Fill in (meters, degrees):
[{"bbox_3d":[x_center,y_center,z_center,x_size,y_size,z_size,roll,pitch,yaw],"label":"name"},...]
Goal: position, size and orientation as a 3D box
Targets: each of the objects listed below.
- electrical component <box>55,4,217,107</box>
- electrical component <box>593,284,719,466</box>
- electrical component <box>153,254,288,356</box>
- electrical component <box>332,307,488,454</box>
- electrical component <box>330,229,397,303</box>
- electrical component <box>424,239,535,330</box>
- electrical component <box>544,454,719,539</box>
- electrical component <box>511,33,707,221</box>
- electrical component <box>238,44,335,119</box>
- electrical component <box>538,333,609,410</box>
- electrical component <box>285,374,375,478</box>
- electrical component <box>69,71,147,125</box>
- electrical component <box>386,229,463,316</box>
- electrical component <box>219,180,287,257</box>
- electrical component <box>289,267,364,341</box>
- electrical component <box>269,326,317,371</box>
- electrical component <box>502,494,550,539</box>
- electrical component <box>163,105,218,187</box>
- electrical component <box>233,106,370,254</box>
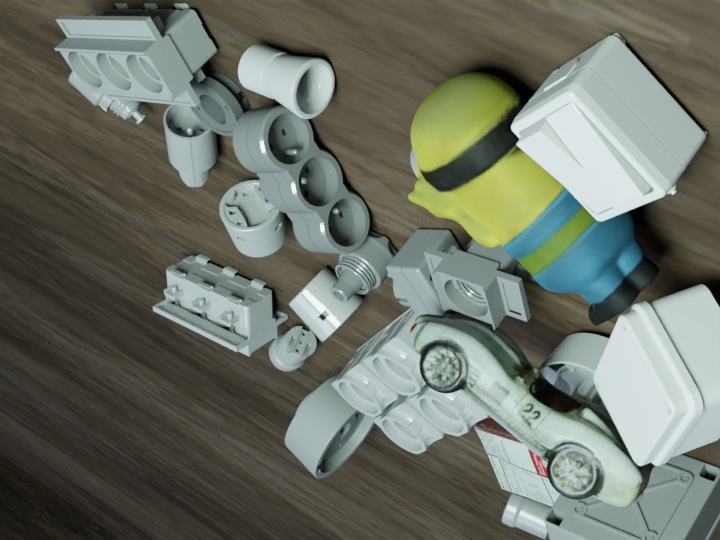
[{"bbox_3d":[-0.176,-0.174,0.853,0.121,0.063,0.078,13,143,42],"label":"electrical component"},{"bbox_3d":[0.199,0.070,0.692,0.113,0.057,0.078,88,162,-61],"label":"electrical component"},{"bbox_3d":[-0.148,0.034,1.134,0.121,0.079,0.063,22,127,31],"label":"electrical component"},{"bbox_3d":[0.052,0.104,0.993,0.105,0.060,0.186,41,153,-2],"label":"electrical component"},{"bbox_3d":[0.000,0.000,0.897,0.043,0.062,0.043,30,152,18],"label":"electrical component"},{"bbox_3d":[0.092,0.002,0.781,0.081,0.063,0.042,20,146,34],"label":"electrical component"},{"bbox_3d":[0.222,0.196,0.865,0.109,0.108,0.056,17,143,38],"label":"electrical component"},{"bbox_3d":[0.142,-0.071,0.608,0.096,0.061,0.062,45,153,-10],"label":"electrical component"},{"bbox_3d":[-0.056,-0.140,0.779,0.065,0.044,0.044,26,151,34],"label":"electrical component"},{"bbox_3d":[0.180,0.098,0.817,0.099,0.064,0.099,30,152,18],"label":"electrical component"},{"bbox_3d":[-0.033,0.160,1.141,0.060,0.108,0.108,37,154,20],"label":"electrical component"},{"bbox_3d":[-0.223,-0.161,0.958,0.078,0.040,0.040,44,153,-8],"label":"electrical component"},{"bbox_3d":[0.053,0.012,0.865,0.076,0.047,0.083,4,137,49],"label":"electrical component"},{"bbox_3d":[-0.093,-0.044,0.958,0.055,0.055,0.047,27,155,23],"label":"electrical component"},{"bbox_3d":[-0.032,0.030,0.996,0.047,0.055,0.055,45,153,-2],"label":"electrical component"},{"bbox_3d":[-0.070,0.082,1.140,0.040,0.040,0.046,42,148,-5],"label":"electrical component"},{"bbox_3d":[0.172,0.245,1.083,0.046,0.040,0.040,22,149,19],"label":"electrical component"},{"bbox_3d":[-0.146,-0.107,0.940,0.043,0.043,0.081,32,153,14],"label":"electrical component"},{"bbox_3d":[-0.056,-0.071,0.870,0.074,0.052,0.138,5,138,50],"label":"electrical component"}]
